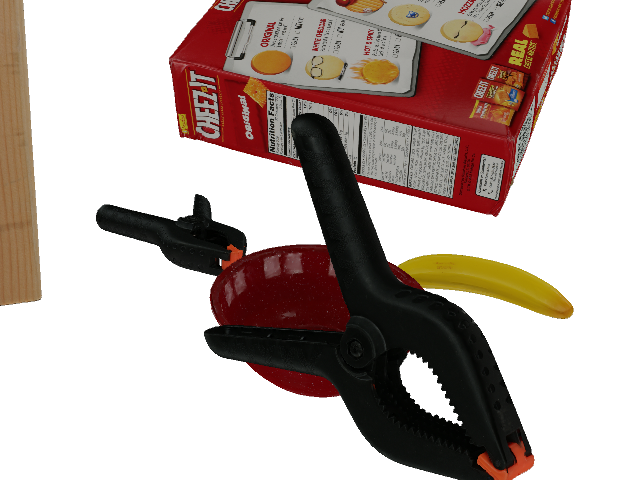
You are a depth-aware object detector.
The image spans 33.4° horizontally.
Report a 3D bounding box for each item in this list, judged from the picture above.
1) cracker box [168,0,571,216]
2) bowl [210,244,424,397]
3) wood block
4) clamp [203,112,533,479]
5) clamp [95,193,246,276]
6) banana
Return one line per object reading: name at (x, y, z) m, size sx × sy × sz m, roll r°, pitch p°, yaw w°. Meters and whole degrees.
cracker box at (0.036, -0.111, 0.683) m, size 0.214 × 0.072 × 0.164 m, roll 15°, pitch 46°, yaw 14°
bowl at (-0.001, 0.065, 0.781) m, size 0.162 × 0.055 × 0.162 m, roll 4°, pitch 29°, yaw -2°
wood block at (-0.219, -0.069, 0.620) m, size 0.090 × 0.206 × 0.090 m, roll -7°, pitch 27°, yaw -23°
clamp at (0.028, 0.042, 0.557) m, size 0.210 × 0.165 × 0.036 m, roll 35°, pitch 32°, yaw 31°
clamp at (-0.117, -0.007, 1.002) m, size 0.120 × 0.039 × 0.172 m, roll -21°, pitch 35°, yaw -41°
banana at (0.161, 0.046, 1.101) m, size 0.198 × 0.037 × 0.069 m, roll 7°, pitch 42°, yaw 12°
